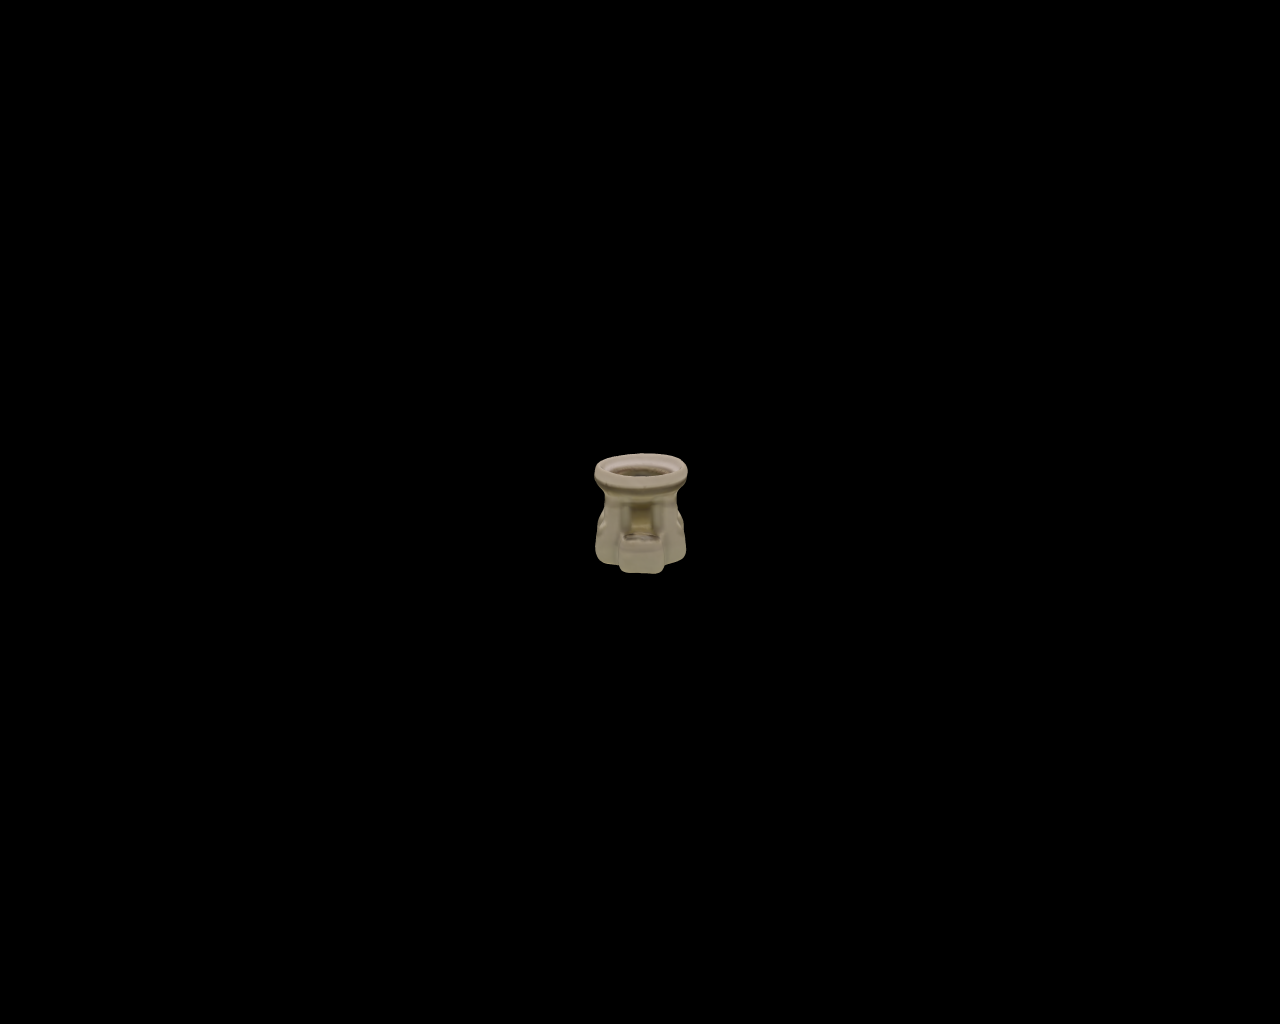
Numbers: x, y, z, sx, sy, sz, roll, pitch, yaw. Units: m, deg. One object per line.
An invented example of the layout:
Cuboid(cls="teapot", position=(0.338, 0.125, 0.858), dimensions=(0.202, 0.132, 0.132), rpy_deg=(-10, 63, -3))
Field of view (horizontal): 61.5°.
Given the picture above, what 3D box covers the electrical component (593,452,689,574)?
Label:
Cuboid(cls="electrical component", position=(0.001, -0.003, 0.650), dimensions=(0.058, 0.056, 0.078), rpy_deg=(0, 17, 0))
